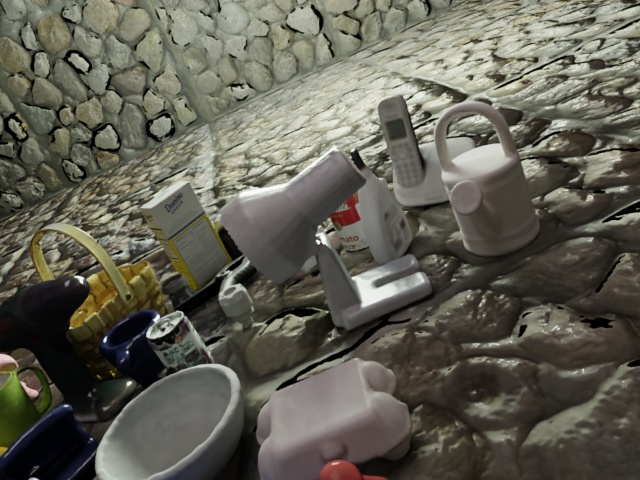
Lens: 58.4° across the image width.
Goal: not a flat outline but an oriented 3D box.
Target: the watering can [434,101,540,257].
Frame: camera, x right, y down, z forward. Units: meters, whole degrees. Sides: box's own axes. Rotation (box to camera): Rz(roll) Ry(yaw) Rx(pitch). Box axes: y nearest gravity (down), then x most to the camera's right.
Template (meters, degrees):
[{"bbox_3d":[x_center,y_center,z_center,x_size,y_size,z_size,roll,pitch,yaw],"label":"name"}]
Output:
[{"bbox_3d":[0.207,-0.080,0.726,0.100,0.194,0.173,-20,25,12],"label":"watering can"}]

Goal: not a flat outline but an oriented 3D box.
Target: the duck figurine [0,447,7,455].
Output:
[{"bbox_3d":[-0.454,0.293,0.732,0.105,0.086,0.077,-30,25,-11],"label":"duck figurine"}]

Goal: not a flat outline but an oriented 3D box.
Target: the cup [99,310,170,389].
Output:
[{"bbox_3d":[-0.239,0.163,0.779,0.091,0.095,0.117,-24,24,2],"label":"cup"}]

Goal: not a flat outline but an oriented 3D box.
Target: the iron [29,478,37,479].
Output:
[{"bbox_3d":[-0.134,0.257,0.429,0.257,0.142,0.119,-1,34,43],"label":"iron"}]

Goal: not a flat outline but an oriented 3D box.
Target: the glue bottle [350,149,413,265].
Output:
[{"bbox_3d":[0.080,-0.053,0.817,0.037,0.173,0.078,-4,32,39],"label":"glue bottle"}]

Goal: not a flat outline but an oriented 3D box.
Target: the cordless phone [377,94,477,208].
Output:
[{"bbox_3d":[0.170,-0.149,0.912,0.147,0.185,0.094,-9,29,33],"label":"cordless phone"}]

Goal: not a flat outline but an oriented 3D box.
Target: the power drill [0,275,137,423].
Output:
[{"bbox_3d":[-0.346,0.147,0.775,0.229,0.209,0.076,-12,27,27],"label":"power drill"}]

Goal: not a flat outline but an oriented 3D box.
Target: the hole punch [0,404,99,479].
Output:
[{"bbox_3d":[-0.344,0.255,0.696,0.100,0.091,0.109,0,34,44],"label":"hole punch"}]

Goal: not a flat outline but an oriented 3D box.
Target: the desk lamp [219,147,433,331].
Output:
[{"bbox_3d":[0.007,0.003,0.725,0.203,0.214,0.117,-24,24,3],"label":"desk lamp"}]

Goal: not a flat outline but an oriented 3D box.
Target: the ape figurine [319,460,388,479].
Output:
[{"bbox_3d":[0.026,0.208,0.437,0.078,0.092,0.075,-39,27,-28],"label":"ape figurine"}]

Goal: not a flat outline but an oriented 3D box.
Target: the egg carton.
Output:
[{"bbox_3d":[0.011,0.178,0.541,0.150,0.069,0.107,-24,24,3],"label":"egg carton"}]

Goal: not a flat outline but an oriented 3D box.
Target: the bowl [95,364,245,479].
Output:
[{"bbox_3d":[-0.145,0.215,0.609,0.167,0.075,0.167,-21,24,10],"label":"bowl"}]

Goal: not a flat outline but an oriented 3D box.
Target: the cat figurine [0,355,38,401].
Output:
[{"bbox_3d":[-0.508,0.218,0.899,0.127,0.118,0.067,-1,34,43],"label":"cat figurine"}]

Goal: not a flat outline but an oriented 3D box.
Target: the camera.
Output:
[{"bbox_3d":[-0.122,-0.033,1.062,0.143,0.101,0.136,-28,24,-5],"label":"camera"}]
